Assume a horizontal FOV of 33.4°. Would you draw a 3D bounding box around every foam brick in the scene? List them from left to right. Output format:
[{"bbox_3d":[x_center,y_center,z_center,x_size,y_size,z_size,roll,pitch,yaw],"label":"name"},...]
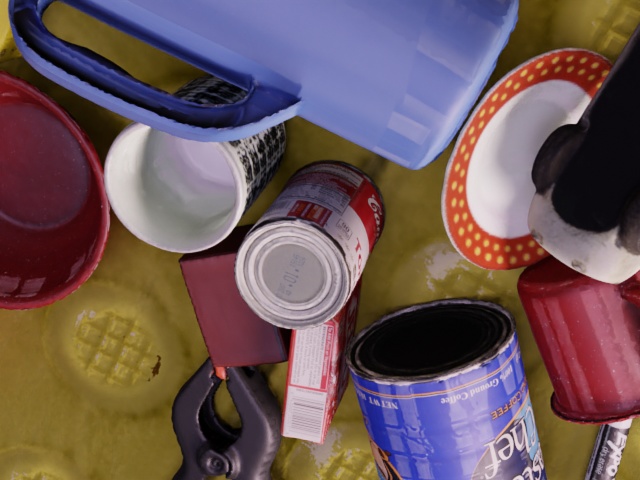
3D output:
[{"bbox_3d":[-0.047,0.034,0.675,0.051,0.053,0.078,-10,109,18],"label":"foam brick"}]

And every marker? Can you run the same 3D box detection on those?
[{"bbox_3d":[0.182,0.129,0.671,0.020,0.020,0.121,13,115,10],"label":"marker"}]

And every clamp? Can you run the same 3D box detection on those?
[{"bbox_3d":[-0.056,0.154,0.735,0.120,0.039,0.171,14,115,8],"label":"clamp"}]

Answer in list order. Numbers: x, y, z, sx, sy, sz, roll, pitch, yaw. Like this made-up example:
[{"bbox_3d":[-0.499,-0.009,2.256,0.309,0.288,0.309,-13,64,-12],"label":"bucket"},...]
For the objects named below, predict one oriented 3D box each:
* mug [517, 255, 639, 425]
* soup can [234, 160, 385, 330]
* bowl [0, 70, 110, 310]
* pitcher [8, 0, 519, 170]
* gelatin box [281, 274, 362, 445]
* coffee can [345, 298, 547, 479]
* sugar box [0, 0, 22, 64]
[{"bbox_3d":[0.164,0.047,0.592,0.093,0.117,0.081,-24,101,-9],"label":"mug"},{"bbox_3d":[-0.004,0.001,0.621,0.068,0.102,0.068,5,113,12],"label":"soup can"},{"bbox_3d":[-0.199,-0.038,0.684,0.162,0.055,0.162,6,114,13],"label":"bowl"},{"bbox_3d":[-0.030,-0.128,0.555,0.243,0.145,0.149,29,116,-1],"label":"pitcher"},{"bbox_3d":[0.002,0.070,0.665,0.030,0.073,0.089,11,114,10],"label":"gelatin box"},{"bbox_3d":[0.081,0.120,0.648,0.103,0.102,0.140,-9,110,18],"label":"coffee can"},{"bbox_3d":[-0.186,-0.199,0.617,0.093,0.048,0.176,33,118,1],"label":"sugar box"}]
